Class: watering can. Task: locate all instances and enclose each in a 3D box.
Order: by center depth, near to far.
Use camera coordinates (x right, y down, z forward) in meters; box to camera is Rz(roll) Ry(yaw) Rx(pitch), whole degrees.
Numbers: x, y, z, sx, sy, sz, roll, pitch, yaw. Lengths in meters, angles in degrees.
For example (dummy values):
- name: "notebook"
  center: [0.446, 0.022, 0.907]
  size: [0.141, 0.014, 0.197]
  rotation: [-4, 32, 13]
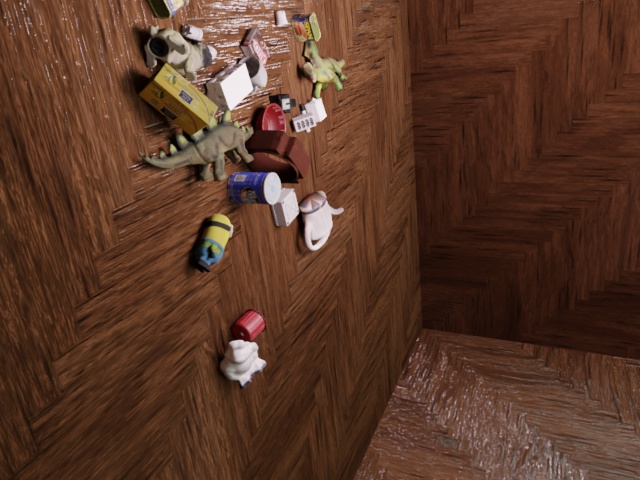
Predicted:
- name: "watering can"
  center: [0.007, -0.109, 2.173]
  size: [0.355, 0.104, 0.220]
  rotation: [-56, 140, -46]

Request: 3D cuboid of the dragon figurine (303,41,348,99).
- name: "dragon figurine"
  center: [0.013, -0.744, 2.138]
  size: [0.238, 0.121, 0.420]
  rotation: [62, 30, -35]

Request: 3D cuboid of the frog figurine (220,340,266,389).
- name: "frog figurine"
  center: [-0.262, 0.376, 1.652]
  size: [0.156, 0.138, 0.125]
  rotation: [61, -5, -32]
